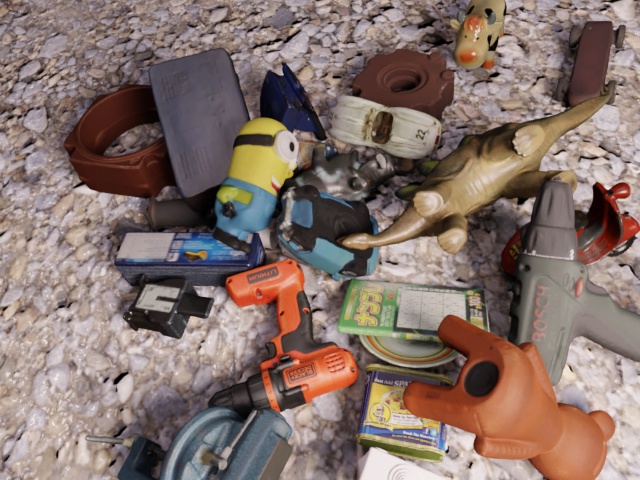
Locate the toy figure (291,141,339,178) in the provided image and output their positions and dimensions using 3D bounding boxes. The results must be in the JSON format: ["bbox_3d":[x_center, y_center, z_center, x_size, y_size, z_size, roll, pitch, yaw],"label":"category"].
[{"bbox_3d":[-0.043,-0.122,0.859,0.154,0.064,0.058,-18,9,-4],"label":"toy figure"}]

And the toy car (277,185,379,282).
[{"bbox_3d":[-0.001,-0.002,0.728,0.103,0.161,0.109,-27,52,47],"label":"toy car"}]

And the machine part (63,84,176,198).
[{"bbox_3d":[-0.313,-0.175,0.922,0.202,0.087,0.201,7,56,16],"label":"machine part"}]

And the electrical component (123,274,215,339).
[{"bbox_3d":[-0.197,0.090,0.730,0.119,0.047,0.075,4,55,11],"label":"electrical component"}]

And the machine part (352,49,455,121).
[{"bbox_3d":[0.143,-0.261,0.930,0.179,0.056,0.179,-5,54,7],"label":"machine part"}]

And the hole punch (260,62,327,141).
[{"bbox_3d":[-0.057,-0.214,0.896,0.092,0.115,0.142,-25,53,1],"label":"hole punch"}]

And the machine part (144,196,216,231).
[{"bbox_3d":[-0.202,-0.051,0.843,0.139,0.039,0.084,-10,61,-1],"label":"machine part"}]

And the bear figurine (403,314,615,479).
[{"bbox_3d":[0.204,0.177,0.553,0.132,0.195,0.120,7,63,57],"label":"bear figurine"}]

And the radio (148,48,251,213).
[{"bbox_3d":[-0.168,-0.169,0.815,0.131,0.073,0.229,-18,75,-1],"label":"radio"}]

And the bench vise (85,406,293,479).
[{"bbox_3d":[-0.139,0.266,0.556,0.241,0.128,0.223,5,62,38],"label":"bench vise"}]

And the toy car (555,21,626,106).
[{"bbox_3d":[0.458,-0.296,0.906,0.089,0.053,0.202,8,59,28],"label":"toy car"}]

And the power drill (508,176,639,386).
[{"bbox_3d":[0.319,0.062,0.596,0.207,0.086,0.232,15,94,1],"label":"power drill"}]

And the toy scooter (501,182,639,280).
[{"bbox_3d":[0.318,-0.012,0.669,0.184,0.135,0.075,-17,55,-2],"label":"toy scooter"}]

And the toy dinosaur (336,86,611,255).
[{"bbox_3d":[0.231,-0.099,0.713,0.471,0.105,0.199,-26,16,-6],"label":"toy dinosaur"}]

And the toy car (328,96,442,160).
[{"bbox_3d":[0.095,-0.178,0.847,0.202,0.073,0.056,22,17,32],"label":"toy car"}]

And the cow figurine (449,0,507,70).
[{"bbox_3d":[0.281,-0.369,0.943,0.086,0.127,0.195,12,54,21],"label":"cow figurine"}]

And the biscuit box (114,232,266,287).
[{"bbox_3d":[-0.181,0.028,0.765,0.203,0.062,0.059,1,54,9],"label":"biscuit box"}]

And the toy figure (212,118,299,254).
[{"bbox_3d":[-0.090,-0.076,0.710,0.089,0.082,0.180,25,84,-5],"label":"toy figure"}]

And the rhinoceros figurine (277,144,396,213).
[{"bbox_3d":[0.020,-0.088,0.802,0.190,0.073,0.112,-22,45,-16],"label":"rhinoceros figurine"}]
